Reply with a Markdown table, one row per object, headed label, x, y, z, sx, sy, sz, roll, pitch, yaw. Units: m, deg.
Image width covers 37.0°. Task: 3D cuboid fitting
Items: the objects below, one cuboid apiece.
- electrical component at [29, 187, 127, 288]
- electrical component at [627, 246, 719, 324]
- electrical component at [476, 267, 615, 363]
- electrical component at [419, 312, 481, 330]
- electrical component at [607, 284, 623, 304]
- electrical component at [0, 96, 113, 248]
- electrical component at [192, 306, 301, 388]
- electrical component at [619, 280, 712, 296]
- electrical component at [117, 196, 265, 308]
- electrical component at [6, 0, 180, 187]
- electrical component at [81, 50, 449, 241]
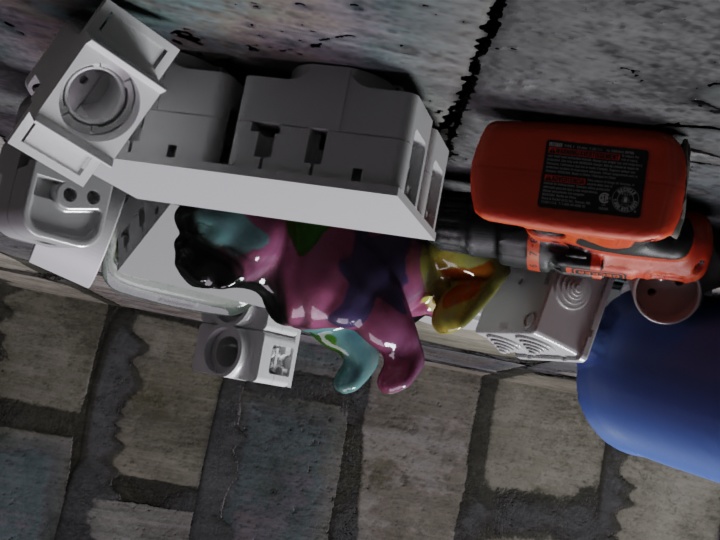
| label | x | y | z | sx | sy | sz | roll | pitch | yaw |
| --- | --- | --- | --- | --- | --- | --- | --- | --- | --- |
| electrical component | -0.216 | -0.047 | 0.812 | 0.060 | 0.108 | 0.108 | 20 | 170 | -17 |
| electrical component | 0.222 | 0.000 | 0.725 | 0.079 | 0.043 | 0.077 | -22 | -172 | 15 |
| electrical component | 0.136 | 0.017 | 0.789 | 0.048 | 0.099 | 0.100 | 26 | 168 | -20 |
| electrical component | 0.089 | 0.023 | 1.062 | 0.109 | 0.056 | 0.109 | 3 | 169 | 46 |
| electrical component | 0.240 | 0.047 | 1.006 | 0.096 | 0.061 | 0.061 | 11 | 172 | 1 |
| electrical component | -0.192 | -0.063 | 0.679 | 0.054 | 0.095 | 0.059 | 17 | 170 | -38 |
| electrical component | -0.108 | 0.035 | 1.074 | 0.089 | 0.150 | 0.062 | 5 | 172 | 38 |
| electrical component | 0.270 | 0.034 | 0.905 | 0.074 | 0.052 | 0.138 | 11 | 173 | -1 |
| electrical component | -0.100 | -0.030 | 0.827 | 0.150 | 0.061 | 0.089 | 16 | 137 | -33 |
| electrical component | -0.129 | -0.087 | 0.511 | 0.042 | 0.081 | 0.064 | 33 | -173 | -35 |
| electrical component | -0.053 | -0.068 | 0.582 | 0.186 | 0.060 | 0.105 | 9 | 172 | 15 |
